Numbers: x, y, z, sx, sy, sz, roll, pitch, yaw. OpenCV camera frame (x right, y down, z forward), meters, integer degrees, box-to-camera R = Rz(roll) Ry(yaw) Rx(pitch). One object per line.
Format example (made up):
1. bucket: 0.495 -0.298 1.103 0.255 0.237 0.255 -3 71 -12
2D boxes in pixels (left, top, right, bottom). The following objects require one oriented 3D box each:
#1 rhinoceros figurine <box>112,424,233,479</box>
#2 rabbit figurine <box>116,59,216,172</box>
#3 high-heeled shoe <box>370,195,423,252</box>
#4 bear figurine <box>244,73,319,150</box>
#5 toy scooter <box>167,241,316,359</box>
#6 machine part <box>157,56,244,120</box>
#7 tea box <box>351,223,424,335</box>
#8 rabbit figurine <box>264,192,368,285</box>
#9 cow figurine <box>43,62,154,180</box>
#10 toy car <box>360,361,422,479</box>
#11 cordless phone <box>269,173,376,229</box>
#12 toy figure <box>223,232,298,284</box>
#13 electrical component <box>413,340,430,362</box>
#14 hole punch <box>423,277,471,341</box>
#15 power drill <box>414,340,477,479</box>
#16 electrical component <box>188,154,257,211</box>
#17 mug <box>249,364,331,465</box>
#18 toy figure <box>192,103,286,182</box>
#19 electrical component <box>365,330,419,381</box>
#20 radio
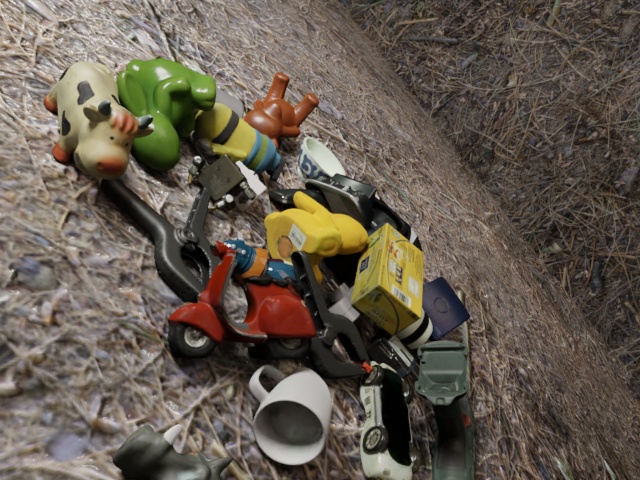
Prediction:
1. rhinoceros figurine: -0.098 0.237 0.461 0.190 0.073 0.112 44 27 -9
2. rabbit figurine: -0.238 -0.187 0.792 0.159 0.121 0.170 32 44 -40
3. high-heeled shoe: 0.137 -0.041 1.186 0.249 0.086 0.145 47 1 38
4. bear figurine: -0.094 -0.263 1.114 0.120 0.132 0.196 36 20 0
5. toy scooter: -0.086 0.073 0.636 0.184 0.075 0.135 9 74 -29
6. machine part: -0.221 -0.248 0.944 0.243 0.079 0.079 21 37 -42
7. tea box: 0.117 0.062 0.902 0.098 0.068 0.170 40 33 -15
8. rabbit figurine: -0.002 -0.003 0.901 0.173 0.121 0.163 -9 36 -38
9. cow figurine: -0.274 -0.149 0.664 0.085 0.127 0.195 15 38 -45
10. toy car: 0.095 0.255 0.763 0.073 0.056 0.202 34 27 -16
11. cordless phone: 0.006 -0.074 1.018 0.147 0.088 0.184 26 20 37
12. toy figure: -0.081 0.048 0.774 0.154 0.058 0.064 31 25 -23
13. electrical component: 0.200 0.215 1.019 0.063 0.021 0.094 0 54 -57
14. hole punch: 0.232 0.145 1.096 0.116 0.092 0.142 -11 67 -57
15. power drill: 0.196 0.253 0.823 0.232 0.086 0.207 -68 154 -53
16. electrical component: -0.158 -0.090 0.839 0.102 0.078 0.045 57 2 5
17. mug: -0.035 0.190 0.631 0.109 0.081 0.107 40 14 1
18. toy figure: -0.141 -0.170 0.945 0.180 0.089 0.082 22 -9 -36
19. electrical component: 0.130 0.206 0.891 0.119 0.048 0.075 50 26 3
20. radio: 0.113 0.047 1.063 0.131 0.073 0.229 53 27 7
